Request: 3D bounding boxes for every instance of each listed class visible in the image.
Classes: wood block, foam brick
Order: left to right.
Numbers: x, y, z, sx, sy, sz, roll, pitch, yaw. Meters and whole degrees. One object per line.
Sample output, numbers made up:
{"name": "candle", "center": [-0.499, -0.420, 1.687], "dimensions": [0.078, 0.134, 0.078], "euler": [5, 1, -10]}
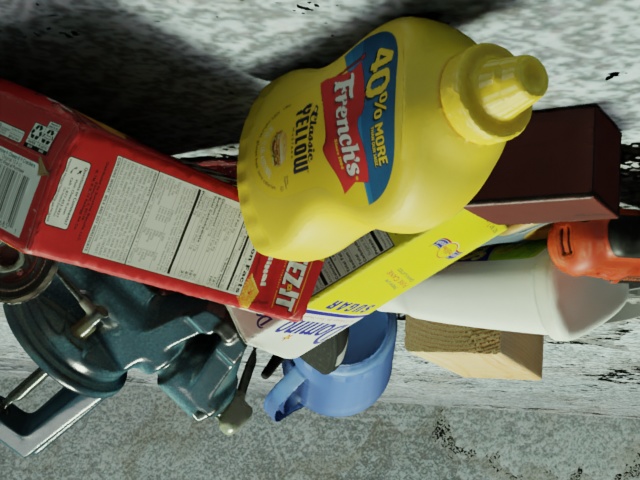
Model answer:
{"name": "wood block", "center": [0.155, 0.079, 1.036], "dimensions": [0.090, 0.091, 0.205], "euler": [-1, 167, 22]}
{"name": "foam brick", "center": [0.126, -0.040, 0.604], "dimensions": [0.078, 0.051, 0.052], "euler": [-3, 167, 31]}

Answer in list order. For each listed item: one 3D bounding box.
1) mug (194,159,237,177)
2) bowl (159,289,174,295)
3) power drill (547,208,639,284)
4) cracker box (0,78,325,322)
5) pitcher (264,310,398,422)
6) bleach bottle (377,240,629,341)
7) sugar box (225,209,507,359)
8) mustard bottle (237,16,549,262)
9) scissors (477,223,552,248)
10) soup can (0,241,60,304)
{"name": "mug", "center": [-0.048, -0.004, 0.750], "dimensions": [0.117, 0.081, 0.093], "euler": [2, 167, 10]}
{"name": "bowl", "center": [-0.136, 0.046, 0.952], "dimensions": [0.161, 0.162, 0.055], "euler": [15, 120, -40]}
{"name": "power drill", "center": [0.271, -0.005, 0.688], "dimensions": [0.184, 0.057, 0.188], "euler": [1, 170, -36]}
{"name": "cracker box", "center": [-0.117, -0.027, 0.596], "dimensions": [0.164, 0.072, 0.213], "euler": [23, -178, 37]}
{"name": "pitcher", "center": [0.014, 0.120, 1.160], "dimensions": [0.145, 0.149, 0.243], "euler": [5, 164, 1]}
{"name": "bleach bottle", "center": [0.115, 0.036, 0.864], "dimensions": [0.102, 0.068, 0.251], "euler": [-20, -169, -40]}
{"name": "sugar box", "center": [0.032, 0.014, 0.696], "dimensions": [0.176, 0.048, 0.093], "euler": [-35, 159, 9]}
{"name": "mustard bottle", "center": [0.031, -0.049, 0.491], "dimensions": [0.058, 0.096, 0.192], "euler": [12, 165, -32]}
{"name": "scissors", "center": [0.117, 0.002, 0.785], "dimensions": [0.096, 0.016, 0.202], "euler": [6, 157, -42]}
{"name": "soup can", "center": [-0.234, 0.002, 0.732], "dimensions": [0.102, 0.068, 0.068], "euler": [10, 175, 43]}
